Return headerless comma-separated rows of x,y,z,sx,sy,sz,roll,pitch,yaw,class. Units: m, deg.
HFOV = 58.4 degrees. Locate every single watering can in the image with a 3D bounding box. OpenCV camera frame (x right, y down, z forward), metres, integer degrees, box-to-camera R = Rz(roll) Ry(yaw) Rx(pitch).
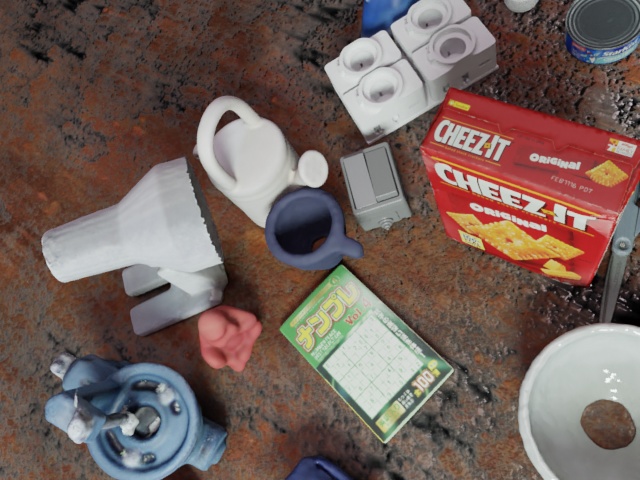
-0.073,-0.092,0.658,0.172,0.194,0.101,-8,69,16,watering can

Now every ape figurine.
-0.110,0.105,0.656,0.077,0.092,0.076,-29,64,7,ape figurine

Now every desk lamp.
-0.185,0.016,0.646,0.203,0.214,0.118,-26,65,9,desk lamp

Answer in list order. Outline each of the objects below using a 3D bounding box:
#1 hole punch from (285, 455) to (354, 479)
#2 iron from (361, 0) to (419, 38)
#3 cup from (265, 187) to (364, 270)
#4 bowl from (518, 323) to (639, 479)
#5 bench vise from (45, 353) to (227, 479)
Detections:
-0.001,0.274,0.558,0.108,0.091,0.101,29,82,25,hole punch
0.124,-0.381,0.726,0.118,0.142,0.258,39,86,26,iron
0.006,0.002,0.653,0.117,0.095,0.092,23,80,25,cup
0.265,0.164,0.518,0.167,0.075,0.167,-6,69,17,bowl
-0.225,0.182,0.596,0.206,0.220,0.121,4,72,20,bench vise
